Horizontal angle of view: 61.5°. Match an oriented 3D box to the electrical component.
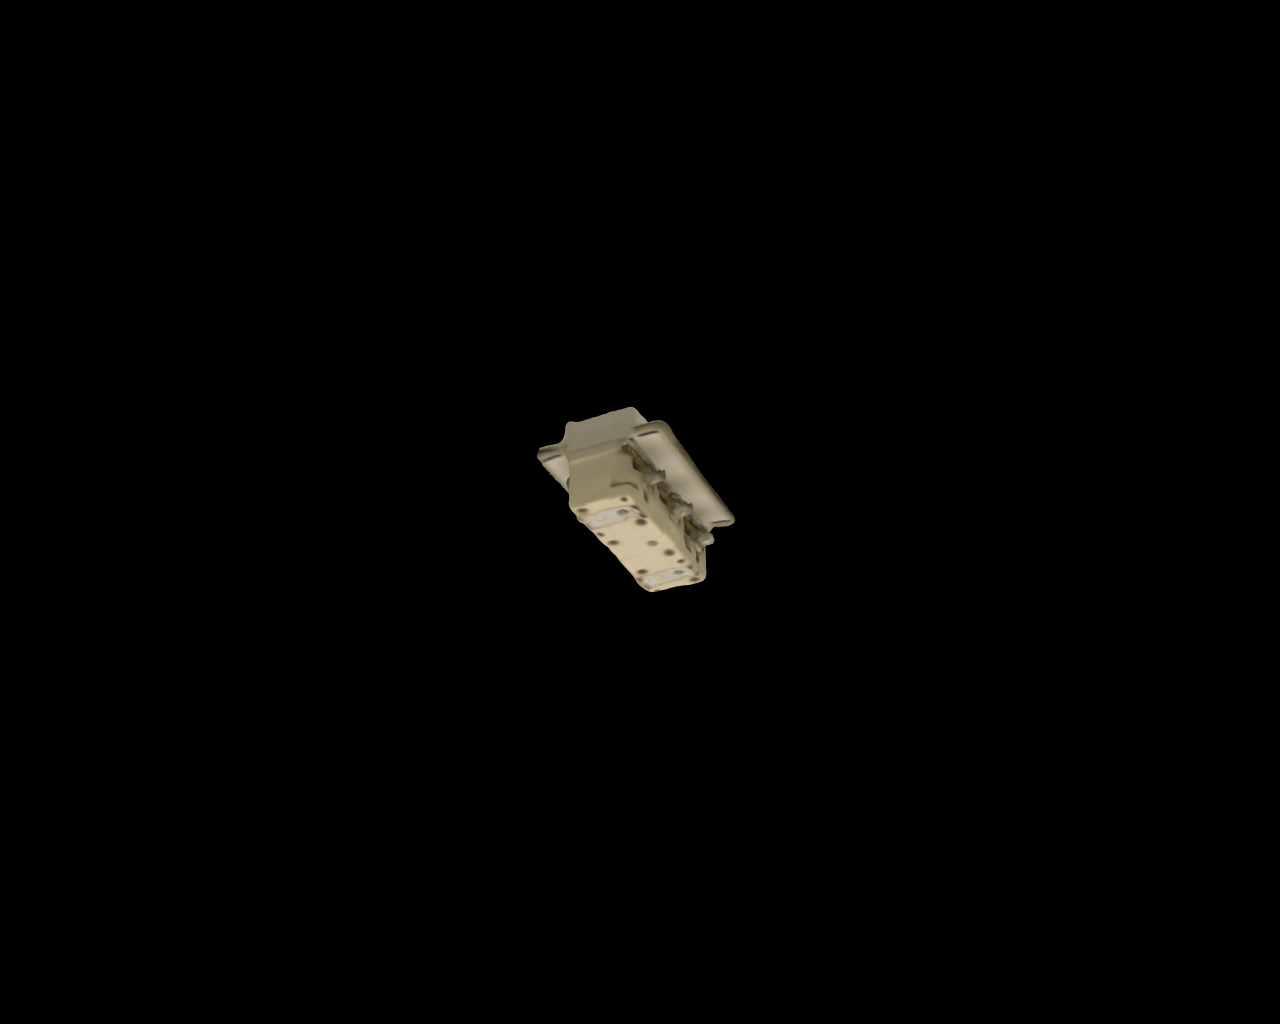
[{"bbox_3d":[0.001,-0.003,0.650,0.079,0.063,0.121,-12,-33,19],"label":"electrical component"}]
